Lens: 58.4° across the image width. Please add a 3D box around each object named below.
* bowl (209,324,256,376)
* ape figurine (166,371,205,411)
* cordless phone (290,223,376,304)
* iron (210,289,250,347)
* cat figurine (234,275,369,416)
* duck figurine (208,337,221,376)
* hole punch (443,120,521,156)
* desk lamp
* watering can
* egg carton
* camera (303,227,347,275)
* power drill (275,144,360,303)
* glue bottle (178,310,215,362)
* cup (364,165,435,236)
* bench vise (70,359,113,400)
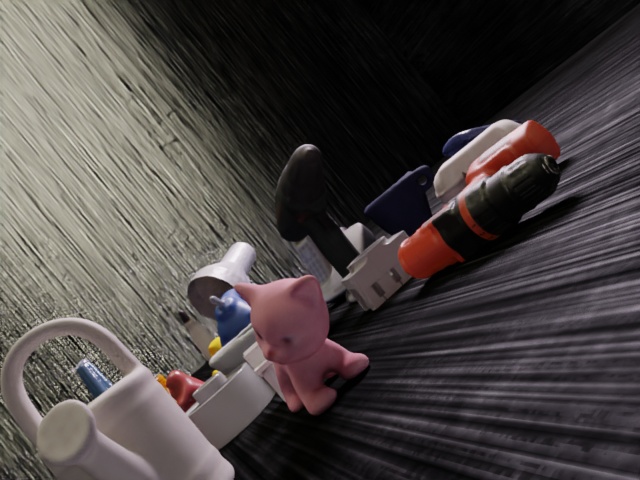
[{"bbox_3d":[-0.062,0.135,0.763,0.167,0.074,0.167,-40,0,1],"label":"bowl"},{"bbox_3d":[-0.224,0.260,0.970,0.076,0.092,0.078,-40,0,18],"label":"ape figurine"},{"bbox_3d":[0.009,0.003,0.946,0.094,0.185,0.147,-41,1,-44],"label":"cordless phone"},{"bbox_3d":[-0.112,0.134,0.968,0.118,0.141,0.258,-40,0,4],"label":"iron"},{"bbox_3d":[-0.024,0.076,0.464,0.067,0.117,0.127,-40,0,-24],"label":"cat figurine"},{"bbox_3d":[-0.169,0.218,1.042,0.077,0.086,0.105,-40,0,30],"label":"duck figurine"},{"bbox_3d":[0.261,-0.148,0.901,0.101,0.091,0.108,-40,0,-14],"label":"hole punch"},{"bbox_3d":[-0.144,0.113,1.190,0.117,0.213,0.204,-40,0,35],"label":"desk lamp"},{"bbox_3d":[-0.163,0.143,0.443,0.101,0.194,0.172,-40,0,-34],"label":"watering can"},{"bbox_3d":[0.229,-0.107,0.809,0.150,0.069,0.107,-40,0,21],"label":"egg carton"},{"bbox_3d":[0.022,0.047,1.226,0.137,0.101,0.143,-40,0,-15],"label":"camera"},{"bbox_3d":[0.014,-0.016,0.814,0.076,0.208,0.229,-40,0,-22],"label":"power drill"},{"bbox_3d":[-0.224,0.207,1.142,0.037,0.173,0.078,-40,1,-12],"label":"glue bottle"},{"bbox_3d":[0.133,-0.042,0.805,0.117,0.095,0.092,-40,0,36],"label":"cup"},{"bbox_3d":[-0.366,0.297,1.054,0.122,0.219,0.207,-40,0,-38],"label":"bench vise"}]
